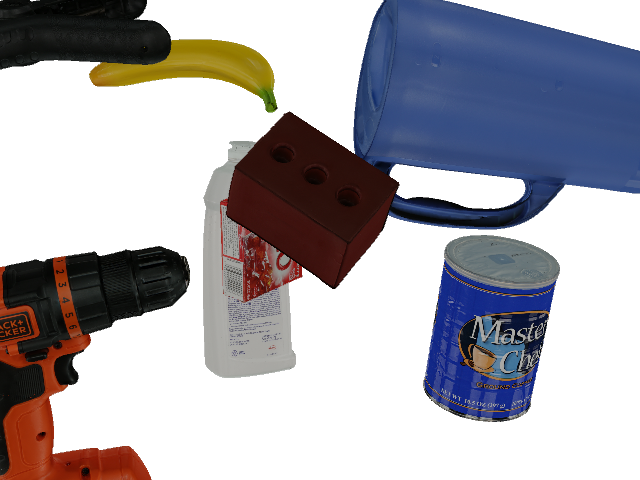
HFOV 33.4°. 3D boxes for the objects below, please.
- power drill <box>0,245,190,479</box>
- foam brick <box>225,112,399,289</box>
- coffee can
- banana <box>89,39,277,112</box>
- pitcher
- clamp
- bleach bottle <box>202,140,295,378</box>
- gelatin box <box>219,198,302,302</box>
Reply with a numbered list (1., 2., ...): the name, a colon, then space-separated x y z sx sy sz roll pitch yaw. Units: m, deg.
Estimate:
1. power drill: -0.165 0.098 0.706 0.184 0.188 0.057 -11 25 -7
2. foam brick: -0.005 -0.022 0.590 0.078 0.053 0.051 33 -30 12
3. coffee can: 0.154 0.079 0.975 0.103 0.140 0.103 6 23 -3
4. banana: -0.124 -0.166 1.025 0.198 0.037 0.069 9 45 18
5. pitcher: 0.150 -0.096 0.822 0.242 0.145 0.149 10 -46 -8
6. clamp: -0.175 -0.129 0.643 0.171 0.039 0.120 -3 22 -6
7. bleach bottle: -0.077 0.018 1.156 0.102 0.251 0.068 -6 14 -28
8. gelatin box: -0.049 -0.001 0.906 0.030 0.089 0.073 18 28 37
